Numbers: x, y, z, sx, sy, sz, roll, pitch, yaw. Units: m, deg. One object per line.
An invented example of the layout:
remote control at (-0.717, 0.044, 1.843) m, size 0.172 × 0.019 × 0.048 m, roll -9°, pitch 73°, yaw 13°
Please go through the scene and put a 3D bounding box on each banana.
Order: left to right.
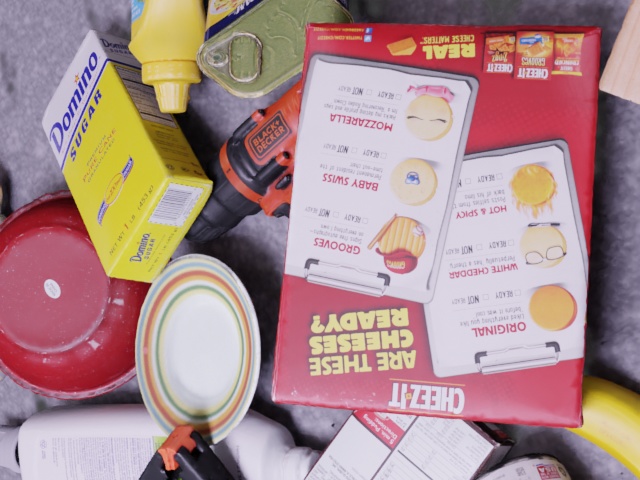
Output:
banana at (0.186, 0.138, 0.592) m, size 0.198 × 0.037 × 0.069 m, roll 43°, pitch 93°, yaw 22°

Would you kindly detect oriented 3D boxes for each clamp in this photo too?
clamp at (-0.092, 0.221, 0.744) m, size 0.165 × 0.036 × 0.210 m, roll -2°, pitch 116°, yaw 24°

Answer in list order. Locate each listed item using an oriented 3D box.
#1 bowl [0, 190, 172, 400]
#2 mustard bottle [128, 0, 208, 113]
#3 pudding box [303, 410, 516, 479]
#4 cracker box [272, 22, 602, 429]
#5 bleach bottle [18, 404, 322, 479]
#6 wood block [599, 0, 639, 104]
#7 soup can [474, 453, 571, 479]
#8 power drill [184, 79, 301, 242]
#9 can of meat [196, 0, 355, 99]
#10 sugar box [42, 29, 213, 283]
bowl at (-0.191, 0.038, 0.791) m, size 0.162 × 0.055 × 0.162 m, roll -1°, pitch 84°, yaw 7°
mustard bottle at (-0.105, -0.184, 0.732) m, size 0.096 × 0.058 × 0.191 m, roll -175°, pitch 83°, yaw -74°
pudding box at (0.053, 0.143, 0.676) m, size 0.090 × 0.039 × 0.113 m, roll 39°, pitch 102°, yaw 24°
cracker box at (0.067, -0.009, 0.595) m, size 0.164 × 0.072 × 0.214 m, roll 3°, pitch 83°, yaw 12°
bleach bottle at (-0.108, 0.173, 0.786) m, size 0.251 × 0.068 × 0.102 m, roll -4°, pitch 99°, yaw 31°
wood block at (0.225, -0.154, 0.515) m, size 0.090 × 0.090 × 0.206 m, roll 27°, pitch 109°, yaw 29°
soup can at (0.128, 0.181, 0.604) m, size 0.069 × 0.068 × 0.102 m, roll -48°, pitch 44°, yaw 27°
power drill at (-0.005, 0.001, 0.703) m, size 0.185 × 0.057 × 0.188 m, roll -40°, pitch 74°, yaw 34°
can of meat at (-0.028, -0.153, 0.684) m, size 0.102 × 0.057 × 0.084 m, roll -28°, pitch 44°, yaw 32°
sugar box at (-0.144, -0.064, 0.766) m, size 0.093 × 0.048 × 0.176 m, roll -54°, pitch 49°, yaw 25°
